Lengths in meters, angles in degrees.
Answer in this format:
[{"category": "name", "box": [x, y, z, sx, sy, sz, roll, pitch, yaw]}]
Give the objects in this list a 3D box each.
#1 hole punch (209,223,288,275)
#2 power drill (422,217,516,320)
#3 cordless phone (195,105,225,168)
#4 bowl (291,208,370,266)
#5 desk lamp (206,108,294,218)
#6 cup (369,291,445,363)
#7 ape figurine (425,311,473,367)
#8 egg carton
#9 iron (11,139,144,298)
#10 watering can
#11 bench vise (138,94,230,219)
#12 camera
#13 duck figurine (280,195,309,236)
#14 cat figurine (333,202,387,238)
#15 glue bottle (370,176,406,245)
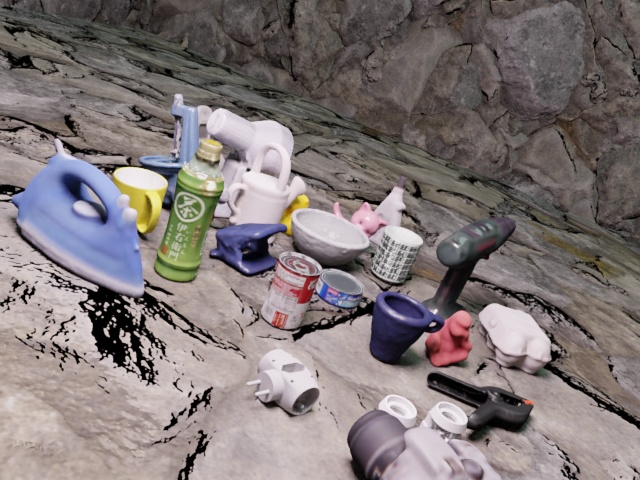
[{"category": "hole punch", "box": [-0.126, -0.002, 1.015, 0.101, 0.091, 0.109, 29, 22, 20]}, {"category": "power drill", "box": [0.282, 0.052, 1.104, 0.075, 0.208, 0.230, 34, 24, 32]}, {"category": "cordless phone", "box": [-0.249, -0.204, 1.267, 0.094, 0.185, 0.148, 28, 22, 17]}, {"category": "bowl", "box": [0.011, 0.004, 1.155, 0.167, 0.075, 0.167, 18, 21, -7]}, {"category": "desk lamp", "box": [-0.176, -0.157, 1.180, 0.204, 0.213, 0.117, 2, 28, -42]}, {"category": "cup", "box": [0.127, 0.143, 0.890, 0.118, 0.095, 0.091, 15, 21, -15]}, {"category": "ape figurine", "box": [0.219, 0.158, 0.945, 0.078, 0.092, 0.076, 21, 20, 1]}, {"category": "egg carton", "box": [0.355, 0.178, 1.059, 0.107, 0.069, 0.150, 17, 21, -12]}, {"category": "iron", "box": [-0.330, -0.038, 0.838, 0.257, 0.141, 0.119, 30, 23, 24]}, {"category": "watering can", "box": [-0.105, -0.098, 1.128, 0.100, 0.194, 0.173, 28, 21, 17]}, {"category": "bench vise", "box": [-0.244, -0.150, 1.086, 0.207, 0.220, 0.121, 23, 21, 5]}, {"category": "camera", "box": [0.104, 0.241, 0.617, 0.144, 0.101, 0.136, 5, 26, -37]}, {"category": "duck figurine", "box": [-0.049, -0.058, 1.235, 0.104, 0.086, 0.078, 31, 23, 25]}, {"category": "cat figurine", "box": [0.076, -0.036, 1.257, 0.127, 0.118, 0.067, 29, 22, 20]}, {"category": "glue bottle", "box": [0.166, -0.069, 1.345, 0.078, 0.173, 0.037, 33, 24, 30]}]
